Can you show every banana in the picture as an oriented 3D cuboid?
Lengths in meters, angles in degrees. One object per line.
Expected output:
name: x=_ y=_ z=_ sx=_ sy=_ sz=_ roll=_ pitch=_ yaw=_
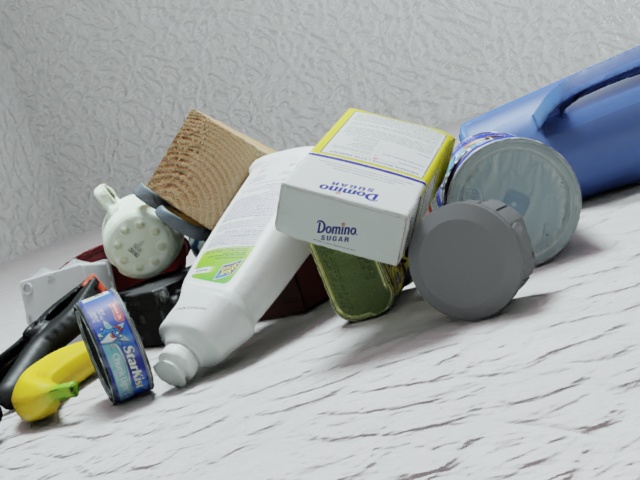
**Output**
banana: x=-0.220 y=0.120 z=0.905 sx=0.069 sy=0.037 sz=0.198 roll=-10 pitch=7 yaw=-2

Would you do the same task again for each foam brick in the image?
foam brick: x=-0.034 y=0.039 z=0.979 sx=0.078 sy=0.053 sz=0.051 roll=-11 pitch=10 yaw=38

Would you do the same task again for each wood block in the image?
wood block: x=-0.073 y=-0.053 z=1.099 sx=0.091 sy=0.090 sz=0.205 roll=-59 pitch=-23 yaw=4

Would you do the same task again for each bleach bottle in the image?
bleach bottle: x=-0.067 y=0.022 z=0.890 sx=0.103 sy=0.068 sz=0.250 roll=-11 pitch=34 yaw=41

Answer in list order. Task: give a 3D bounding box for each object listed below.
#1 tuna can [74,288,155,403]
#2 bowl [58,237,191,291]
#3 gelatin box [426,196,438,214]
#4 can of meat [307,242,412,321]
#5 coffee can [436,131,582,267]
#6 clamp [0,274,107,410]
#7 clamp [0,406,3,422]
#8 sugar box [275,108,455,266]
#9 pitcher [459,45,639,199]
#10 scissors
tuna can: x=-0.161 y=0.083 z=0.829 sx=0.033 sy=0.086 sz=0.086 roll=-22 pitch=8 yaw=-18
bowl: x=-0.215 y=0.052 z=1.196 sx=0.162 sy=0.055 sz=0.162 roll=-18 pitch=-19 yaw=-7
gelatin box: x=0.109 y=-0.032 z=1.007 sx=0.030 sy=0.089 sz=0.073 roll=-11 pitch=10 yaw=35
can of meat: x=0.032 y=0.007 z=0.863 sx=0.058 sy=0.102 sz=0.083 roll=-19 pitch=9 yaw=21
coffee can: x=0.151 y=-0.037 z=0.884 sx=0.103 sy=0.103 sz=0.140 roll=-18 pitch=7 yaw=5
clamp: x=-0.260 y=0.099 z=1.004 sx=0.171 sy=0.039 sz=0.120 roll=-47 pitch=28 yaw=-21
clamp: x=-0.328 y=0.146 z=0.904 sx=0.164 sy=0.036 sz=0.210 roll=-21 pitch=13 yaw=2
sugar box: x=0.038 y=-0.044 z=0.796 sx=0.093 sy=0.048 sz=0.176 roll=16 pitch=30 yaw=12
pitcher: x=0.262 y=-0.109 z=1.036 sx=0.243 sy=0.149 sz=0.145 roll=-20 pitch=19 yaw=13
scissors: x=-0.097 y=0.001 z=1.072 sx=0.016 sy=0.201 sz=0.096 roll=-57 pitch=19 yaw=7
